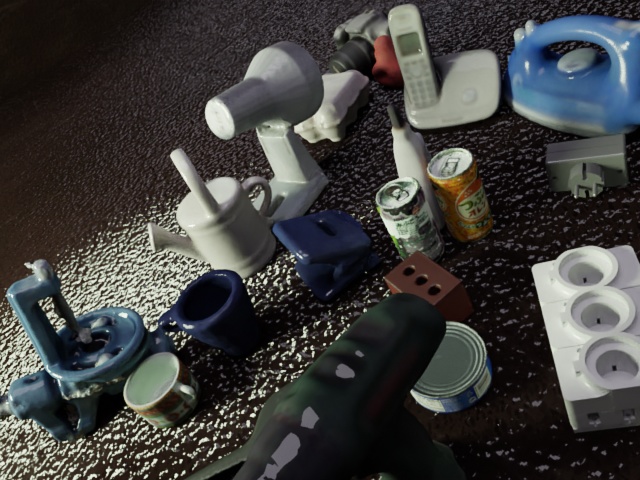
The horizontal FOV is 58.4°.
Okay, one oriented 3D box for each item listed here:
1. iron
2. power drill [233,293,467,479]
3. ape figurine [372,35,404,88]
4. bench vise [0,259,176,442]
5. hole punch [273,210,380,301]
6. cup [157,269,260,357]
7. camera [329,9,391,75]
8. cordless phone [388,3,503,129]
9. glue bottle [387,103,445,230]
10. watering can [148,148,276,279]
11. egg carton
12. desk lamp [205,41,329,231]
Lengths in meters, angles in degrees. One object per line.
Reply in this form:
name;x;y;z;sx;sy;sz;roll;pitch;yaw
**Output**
iron;0.324;-0.228;0.735;0.119;0.142;0.257;-44;40;-17
power drill;0.036;0.164;0.427;0.075;0.209;0.230;9;52;39
ape figurine;0.124;-0.319;1.007;0.077;0.092;0.076;-25;38;6
bench vise;-0.303;0.136;0.669;0.208;0.220;0.121;-45;40;-18
hole punch;0.007;0.003;0.723;0.101;0.091;0.108;-36;38;-8
cup;-0.126;0.102;0.695;0.117;0.095;0.091;-23;38;9
camera;0.069;-0.366;1.089;0.137;0.101;0.142;-43;40;-17
cordless phone;0.179;-0.257;0.826;0.147;0.185;0.094;-5;44;29
glue bottle;0.114;-0.093;0.693;0.037;0.174;0.078;-10;42;24
watering can;-0.151;-0.037;0.785;0.100;0.195;0.173;21;60;45
egg carton;0.020;-0.236;1.000;0.107;0.070;0.150;3;49;35
desk lamp;-0.068;-0.155;0.848;0.117;0.214;0.203;8;51;38
